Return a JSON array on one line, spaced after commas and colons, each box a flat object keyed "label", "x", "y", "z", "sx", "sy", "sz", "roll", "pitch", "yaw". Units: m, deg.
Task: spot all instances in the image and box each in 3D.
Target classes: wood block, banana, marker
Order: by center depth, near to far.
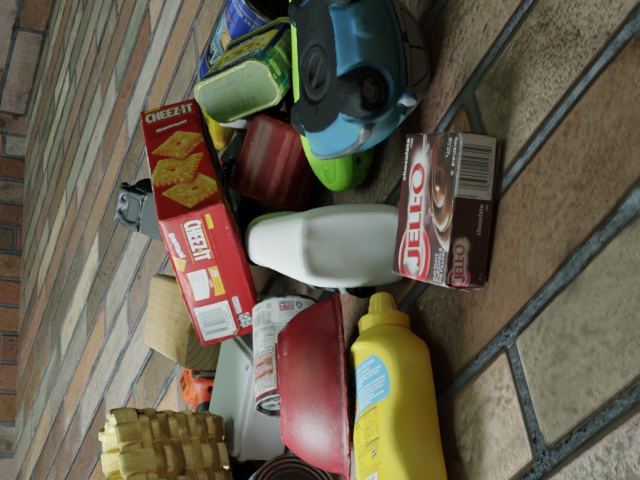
[{"label": "marker", "x": 0.017, "y": 0.040, "z": 0.984, "sx": 0.121, "sy": 0.020, "sz": 0.020, "roll": -175, "pitch": 92, "yaw": -68}, {"label": "wood block", "x": -0.137, "y": 0.095, "z": 1.254, "sx": 0.206, "sy": 0.090, "sz": 0.090, "roll": -174, "pitch": 91, "yaw": -68}, {"label": "banana", "x": -0.138, "y": -0.158, "z": 1.396, "sx": 0.069, "sy": 0.037, "sz": 0.198, "roll": -69, "pitch": 21, "yaw": 3}]

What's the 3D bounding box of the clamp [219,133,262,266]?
[{"label": "clamp", "x": -0.082, "y": -0.081, "z": 1.241, "sx": 0.210, "sy": 0.036, "sz": 0.165, "roll": -127, "pitch": 47, "yaw": -63}]

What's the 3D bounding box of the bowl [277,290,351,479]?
[{"label": "bowl", "x": -0.007, "y": 0.123, "z": 0.897, "sx": 0.162, "sy": 0.055, "sz": 0.162, "roll": 177, "pitch": 91, "yaw": -88}]

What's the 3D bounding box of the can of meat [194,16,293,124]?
[{"label": "can of meat", "x": -0.066, "y": -0.166, "z": 1.058, "sx": 0.102, "sy": 0.057, "sz": 0.083, "roll": -17, "pitch": 28, "yaw": 36}]

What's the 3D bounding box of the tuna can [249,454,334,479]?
[{"label": "tuna can", "x": -0.027, "y": 0.235, "z": 0.944, "sx": 0.034, "sy": 0.086, "sz": 0.086, "roll": 129, "pitch": 142, "yaw": -56}]

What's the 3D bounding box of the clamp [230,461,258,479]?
[{"label": "clamp", "x": -0.069, "y": 0.289, "z": 1.091, "sx": 0.120, "sy": 0.039, "sz": 0.171, "roll": 113, "pitch": 151, "yaw": -41}]

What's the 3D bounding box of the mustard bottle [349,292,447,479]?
[{"label": "mustard bottle", "x": 0.055, "y": 0.130, "z": 0.809, "sx": 0.096, "sy": 0.058, "sz": 0.191, "roll": 122, "pitch": 148, "yaw": -58}]

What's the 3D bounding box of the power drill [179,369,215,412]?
[{"label": "power drill", "x": -0.138, "y": 0.249, "z": 1.251, "sx": 0.185, "sy": 0.057, "sz": 0.187, "roll": 130, "pitch": 141, "yaw": -65}]

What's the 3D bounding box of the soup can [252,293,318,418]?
[{"label": "soup can", "x": -0.030, "y": 0.110, "z": 1.014, "sx": 0.069, "sy": 0.068, "sz": 0.102, "roll": 130, "pitch": 142, "yaw": -54}]

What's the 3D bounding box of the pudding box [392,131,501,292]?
[{"label": "pudding box", "x": 0.092, "y": -0.023, "z": 0.793, "sx": 0.090, "sy": 0.039, "sz": 0.113, "roll": -168, "pitch": 85, "yaw": -68}]

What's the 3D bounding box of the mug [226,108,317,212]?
[{"label": "mug", "x": -0.036, "y": -0.085, "z": 1.082, "sx": 0.117, "sy": 0.093, "sz": 0.081, "roll": -34, "pitch": -37, "yaw": -72}]

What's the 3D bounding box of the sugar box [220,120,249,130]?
[{"label": "sugar box", "x": -0.084, "y": -0.230, "z": 1.287, "sx": 0.093, "sy": 0.048, "sz": 0.176, "roll": -104, "pitch": 26, "yaw": -42}]

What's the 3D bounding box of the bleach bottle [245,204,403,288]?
[{"label": "bleach bottle", "x": -0.006, "y": 0.001, "z": 0.976, "sx": 0.251, "sy": 0.102, "sz": 0.068, "roll": -173, "pitch": 81, "yaw": -75}]

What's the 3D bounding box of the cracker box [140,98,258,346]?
[{"label": "cracker box", "x": -0.123, "y": -0.024, "z": 1.100, "sx": 0.214, "sy": 0.072, "sz": 0.164, "roll": -109, "pitch": 4, "yaw": -53}]

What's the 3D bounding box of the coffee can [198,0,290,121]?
[{"label": "coffee can", "x": -0.063, "y": -0.212, "z": 1.152, "sx": 0.140, "sy": 0.102, "sz": 0.103, "roll": 123, "pitch": 147, "yaw": -46}]
